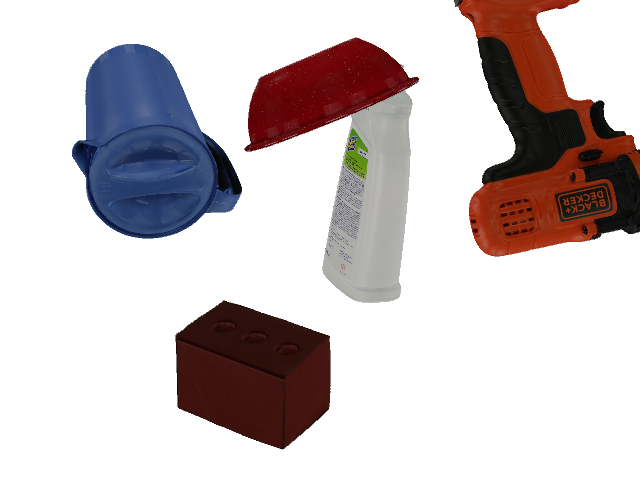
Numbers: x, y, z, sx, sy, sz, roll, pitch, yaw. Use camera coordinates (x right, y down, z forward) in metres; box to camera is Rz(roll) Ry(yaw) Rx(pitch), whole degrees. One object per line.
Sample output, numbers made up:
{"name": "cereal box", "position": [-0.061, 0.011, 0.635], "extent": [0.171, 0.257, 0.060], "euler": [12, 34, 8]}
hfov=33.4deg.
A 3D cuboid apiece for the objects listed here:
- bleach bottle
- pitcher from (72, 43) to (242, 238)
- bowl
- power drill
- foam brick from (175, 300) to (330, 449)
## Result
{"name": "bleach bottle", "position": [0.061, -0.066, 1.159], "extent": [0.068, 0.251, 0.103], "euler": [-2, 23, -28]}
{"name": "pitcher", "position": [-0.186, -0.116, 1.168], "extent": [0.145, 0.149, 0.243], "euler": [-22, 37, -1]}
{"name": "bowl", "position": [0.000, -0.131, 0.914], "extent": [0.162, 0.055, 0.162], "euler": [-22, 9, 3]}
{"name": "power drill", "position": [0.171, -0.094, 0.678], "extent": [0.184, 0.187, 0.057], "euler": [-13, -1, -4]}
{"name": "foam brick", "position": [-0.039, 0.078, 0.625], "extent": [0.078, 0.051, 0.052], "euler": [16, 28, 26]}
